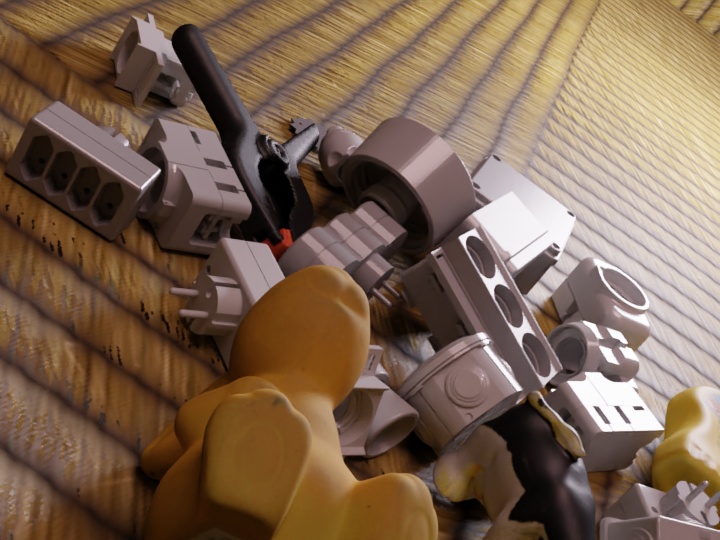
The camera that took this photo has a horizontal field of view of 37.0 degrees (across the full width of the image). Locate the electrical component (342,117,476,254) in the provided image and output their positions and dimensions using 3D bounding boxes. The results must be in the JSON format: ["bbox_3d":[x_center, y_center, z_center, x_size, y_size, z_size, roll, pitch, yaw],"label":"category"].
[{"bbox_3d":[0.033,-0.062,0.873,0.108,0.108,0.060,42,63,11],"label":"electrical component"}]

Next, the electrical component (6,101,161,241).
[{"bbox_3d":[-0.177,-0.073,0.721,0.083,0.047,0.075,34,28,-5],"label":"electrical component"}]

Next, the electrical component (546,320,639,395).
[{"bbox_3d":[0.185,0.074,0.881,0.057,0.058,0.078,17,34,-36],"label":"electrical component"}]

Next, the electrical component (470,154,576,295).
[{"bbox_3d":[0.138,-0.045,1.005,0.109,0.056,0.108,37,29,2],"label":"electrical component"}]

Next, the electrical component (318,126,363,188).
[{"bbox_3d":[-0.016,-0.102,0.940,0.043,0.043,0.062,18,33,-29],"label":"electrical component"}]

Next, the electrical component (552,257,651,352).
[{"bbox_3d":[0.220,0.036,0.972,0.054,0.059,0.095,22,32,-23],"label":"electrical component"}]

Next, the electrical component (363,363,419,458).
[{"bbox_3d":[0.004,0.085,0.685,0.045,0.045,0.055,-4,47,-49],"label":"electrical component"}]

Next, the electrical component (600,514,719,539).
[{"bbox_3d":[0.199,0.204,0.675,0.100,0.048,0.099,19,64,-29],"label":"electrical component"}]

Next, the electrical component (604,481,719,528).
[{"bbox_3d":[0.225,0.175,0.756,0.066,0.076,0.047,21,32,-25],"label":"electrical component"}]

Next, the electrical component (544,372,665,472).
[{"bbox_3d":[0.177,0.116,0.818,0.089,0.050,0.055,7,40,-42],"label":"electrical component"}]

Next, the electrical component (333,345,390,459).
[{"bbox_3d":[-0.023,0.076,0.646,0.042,0.081,0.064,9,16,-40],"label":"electrical component"}]

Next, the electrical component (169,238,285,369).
[{"bbox_3d":[-0.085,0.023,0.678,0.076,0.047,0.083,8,39,-40],"label":"electrical component"}]

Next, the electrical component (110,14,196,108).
[{"bbox_3d":[-0.165,-0.167,0.878,0.064,0.042,0.081,20,33,-33],"label":"electrical component"}]

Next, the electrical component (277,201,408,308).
[{"bbox_3d":[0.000,0.000,0.797,0.074,0.052,0.138,42,29,10],"label":"electrical component"}]

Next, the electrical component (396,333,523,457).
[{"bbox_3d":[0.065,0.083,0.719,0.080,0.080,0.051,-12,60,-54],"label":"electrical component"}]

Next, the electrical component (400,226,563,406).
[{"bbox_3d":[0.087,0.038,0.792,0.121,0.063,0.079,61,32,2],"label":"electrical component"}]

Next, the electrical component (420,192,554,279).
[{"bbox_3d":[0.104,-0.012,0.895,0.057,0.078,0.113,50,31,7],"label":"electrical component"}]

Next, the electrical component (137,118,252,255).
[{"bbox_3d":[-0.124,-0.058,0.752,0.056,0.050,0.089,9,38,-40],"label":"electrical component"}]
